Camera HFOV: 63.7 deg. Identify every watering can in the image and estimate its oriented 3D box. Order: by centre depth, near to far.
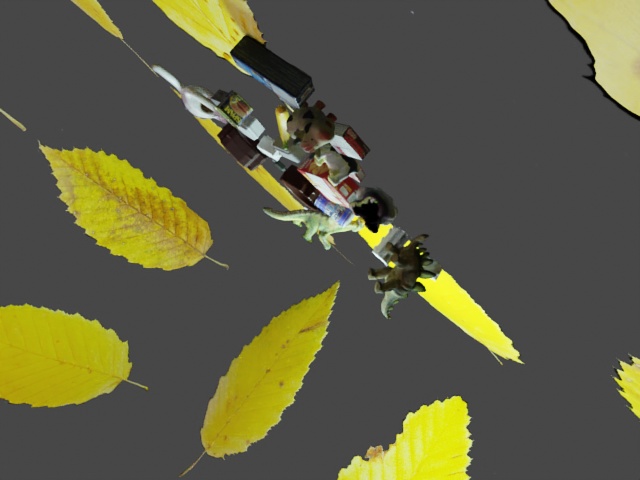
[{"bbox_3d":[-0.500,-0.564,2.007,0.345,0.104,0.225,35,-3,-20],"label":"watering can"}]

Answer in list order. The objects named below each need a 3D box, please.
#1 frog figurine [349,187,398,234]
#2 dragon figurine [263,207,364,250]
[{"bbox_3d":[0.168,-0.106,1.524,0.138,0.120,0.162,29,28,12],"label":"frog figurine"},{"bbox_3d":[0.006,-0.102,2.021,0.407,0.125,0.239,25,-54,-31],"label":"dragon figurine"}]
